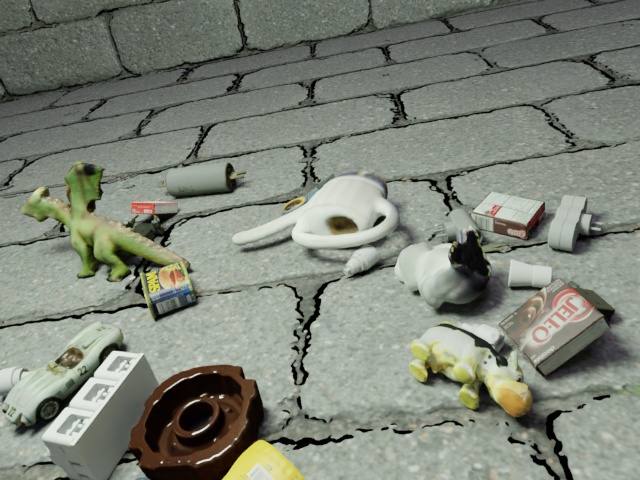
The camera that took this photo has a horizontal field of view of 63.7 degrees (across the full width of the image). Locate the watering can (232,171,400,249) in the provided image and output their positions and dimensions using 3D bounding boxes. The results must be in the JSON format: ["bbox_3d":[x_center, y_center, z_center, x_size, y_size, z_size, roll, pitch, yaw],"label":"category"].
[{"bbox_3d":[0.003,-0.054,1.063,0.347,0.102,0.229,-1,32,26],"label":"watering can"}]

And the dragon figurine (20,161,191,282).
[{"bbox_3d":[-0.465,-0.047,1.089,0.410,0.238,0.124,0,28,22],"label":"dragon figurine"}]

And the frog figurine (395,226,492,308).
[{"bbox_3d":[0.195,0.056,0.856,0.157,0.122,0.140,-33,22,44],"label":"frog figurine"}]
